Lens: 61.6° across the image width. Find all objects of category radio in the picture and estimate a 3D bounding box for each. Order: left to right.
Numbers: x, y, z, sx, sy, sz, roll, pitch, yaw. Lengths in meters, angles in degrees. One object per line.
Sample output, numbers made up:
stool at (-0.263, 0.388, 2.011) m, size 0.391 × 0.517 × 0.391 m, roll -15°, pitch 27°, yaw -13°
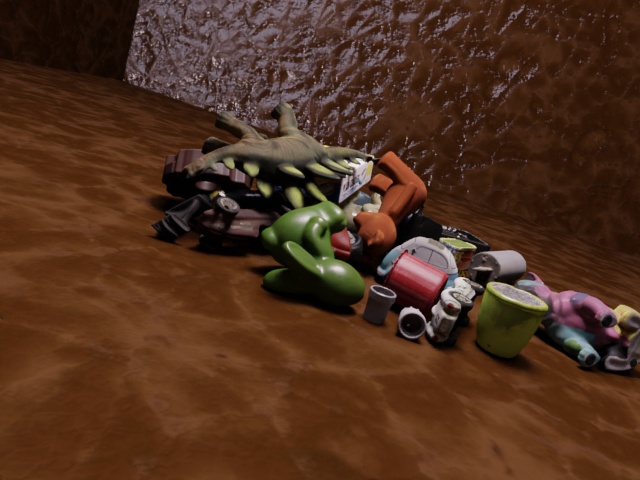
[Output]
radio at (0.287, 0.002, 1.325) m, size 0.230 × 0.073 × 0.131 m, roll 15°, pitch 15°, yaw -12°

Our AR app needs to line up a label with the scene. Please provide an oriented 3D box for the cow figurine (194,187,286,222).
cow figurine at (-0.148, -0.060, 0.992) m, size 0.167 × 0.098 × 0.068 m, roll 12°, pitch 21°, yaw -17°

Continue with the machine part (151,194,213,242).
machine part at (-0.229, -0.041, 0.897) m, size 0.084 × 0.039 × 0.139 m, roll -17°, pitch 19°, yaw 11°

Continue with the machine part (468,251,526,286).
machine part at (0.410, 0.063, 1.240) m, size 0.079 × 0.079 × 0.243 m, roll 29°, pitch 19°, yaw 36°

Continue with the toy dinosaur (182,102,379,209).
toy dinosaur at (-0.047, -0.149, 0.986) m, size 0.199 × 0.105 × 0.471 m, roll 48°, pitch 40°, yaw 17°

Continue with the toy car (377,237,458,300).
toy car at (0.191, 0.049, 0.986) m, size 0.162 × 0.102 × 0.109 m, roll 19°, pitch 15°, yaw 13°

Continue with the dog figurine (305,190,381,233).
dog figurine at (0.041, -0.041, 1.187) m, size 0.190 × 0.121 × 0.173 m, roll -14°, pitch 29°, yaw -39°

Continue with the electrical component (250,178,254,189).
electrical component at (-0.200, -0.141, 1.148) m, size 0.115 × 0.134 × 0.058 m, roll 11°, pitch 39°, yaw -16°

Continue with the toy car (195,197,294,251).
toy car at (-0.113, -0.021, 0.899) m, size 0.202 × 0.089 × 0.053 m, roll 0°, pitch 41°, yaw -49°

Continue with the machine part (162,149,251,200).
machine part at (-0.216, -0.119, 1.041) m, size 0.179 × 0.056 × 0.179 m, roll 2°, pitch -16°, yaw 1°

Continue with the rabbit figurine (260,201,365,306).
rabbit figurine at (-0.004, 0.029, 0.812) m, size 0.159 × 0.121 × 0.170 m, roll -1°, pitch 38°, yaw -43°

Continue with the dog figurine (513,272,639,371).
dog figurine at (0.451, 0.135, 0.970) m, size 0.191 × 0.108 × 0.219 m, roll 11°, pitch 13°, yaw -23°

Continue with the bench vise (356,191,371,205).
bench vise at (0.047, -0.155, 1.533) m, size 0.223 × 0.128 × 0.241 m, roll 2°, pitch 28°, yaw -43°

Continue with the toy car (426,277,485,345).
toy car at (0.212, 0.107, 0.846) m, size 0.056 × 0.073 × 0.201 m, roll 27°, pitch 16°, yaw 20°

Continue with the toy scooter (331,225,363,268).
toy scooter at (-0.002, -0.003, 0.999) m, size 0.135 × 0.075 × 0.184 m, roll 9°, pitch 17°, yaw -14°

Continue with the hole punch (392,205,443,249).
hole punch at (0.186, -0.012, 1.159) m, size 0.115 × 0.142 × 0.092 m, roll 23°, pitch 8°, yaw -45°

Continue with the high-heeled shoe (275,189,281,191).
high-heeled shoe at (-0.095, -0.110, 1.293) m, size 0.145 × 0.086 × 0.248 m, roll 19°, pitch 11°, yaw 36°

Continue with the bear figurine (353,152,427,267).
bear figurine at (0.116, -0.055, 1.044) m, size 0.132 × 0.196 × 0.120 m, roll 40°, pitch -24°, yaw 12°
